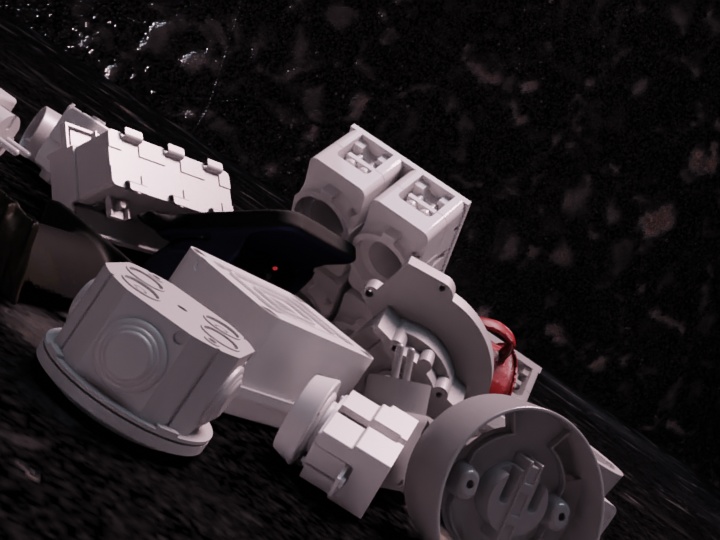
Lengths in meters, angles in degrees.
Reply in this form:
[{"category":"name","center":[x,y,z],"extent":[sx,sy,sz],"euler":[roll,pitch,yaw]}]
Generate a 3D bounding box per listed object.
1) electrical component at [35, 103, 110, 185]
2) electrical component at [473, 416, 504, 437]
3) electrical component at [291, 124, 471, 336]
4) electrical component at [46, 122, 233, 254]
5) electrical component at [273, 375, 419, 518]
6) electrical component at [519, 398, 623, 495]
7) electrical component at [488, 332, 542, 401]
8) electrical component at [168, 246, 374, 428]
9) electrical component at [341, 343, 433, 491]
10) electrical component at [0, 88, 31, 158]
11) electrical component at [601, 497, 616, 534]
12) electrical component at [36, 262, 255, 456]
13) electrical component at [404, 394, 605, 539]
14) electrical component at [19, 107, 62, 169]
[{"category":"electrical component","center":[-0.192,-0.073,0.826],"extent":[0.096,0.061,0.062],"euler":[34,-2,-37]},{"category":"electrical component","center":[0.075,0.117,0.779],"extent":[0.058,0.057,0.078],"euler":[35,4,12]},{"category":"electrical component","center":[0.000,0.000,0.810],"extent":[0.105,0.060,0.186],"euler":[36,-41,17]},{"category":"electrical component","center":[-0.150,-0.055,0.755],"extent":[0.121,0.063,0.078],"euler":[17,58,-54]},{"category":"electrical component","center":[-0.009,0.084,0.530],"extent":[0.055,0.048,0.066],"euler":[31,31,7]},{"category":"electrical component","center":[0.157,0.162,0.896],"extent":[0.108,0.060,0.108],"euler":[34,4,-3]},{"category":"electrical component","center":[0.089,0.089,1.062],"extent":[0.150,0.061,0.089],"euler":[34,-21,-21]},{"category":"electrical component","center":[-0.057,0.042,0.590],"extent":[0.078,0.057,0.113],"euler":[37,4,35]},{"category":"electrical component","center":[0.018,0.081,0.603],"extent":[0.043,0.079,0.077],"euler":[9,-7,24]},{"category":"electrical component","center":[-0.254,-0.098,0.717],"extent":[0.077,0.047,0.066],"euler":[35,4,4]},{"category":"electrical component","center":[0.128,0.160,0.746],"extent":[0.089,0.050,0.056],"euler":[32,4,-31]},{"category":"electrical component","center":[-0.087,0.036,0.445],"extent":[0.080,0.051,0.080],"euler":[34,4,-3]},{"category":"electrical component","center":[0.073,0.114,0.541],"extent":[0.099,0.099,0.064],"euler":[33,-2,-24]},{"category":"electrical component","center":[-0.238,-0.098,0.884],"extent":[0.077,0.044,0.079],"euler":[33,4,-27]}]
